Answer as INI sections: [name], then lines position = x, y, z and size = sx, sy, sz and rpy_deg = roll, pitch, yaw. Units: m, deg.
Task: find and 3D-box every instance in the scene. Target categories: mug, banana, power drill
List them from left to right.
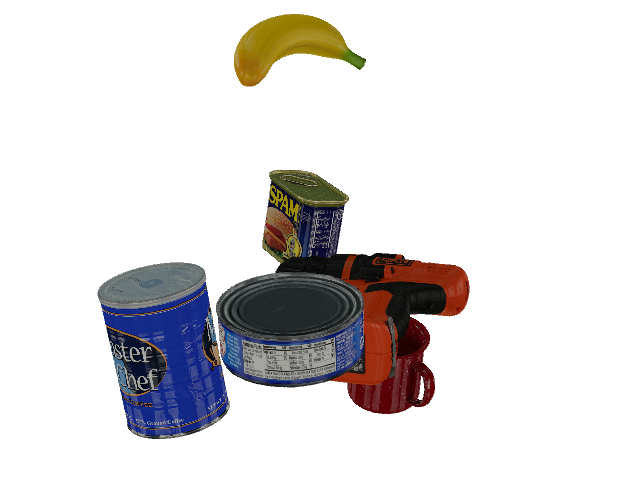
[banana]
position = -0.028, -0.179, 0.984
size = 0.070, 0.037, 0.197
rpy_deg = 38, 32, 20
[power drill]
position = 0.021, 0.057, 0.919
size = 0.185, 0.057, 0.187
rpy_deg = 2, 18, 21
[mug]
position = 0.080, 0.142, 1.176
size = 0.093, 0.081, 0.117
rpy_deg = -24, 38, -39

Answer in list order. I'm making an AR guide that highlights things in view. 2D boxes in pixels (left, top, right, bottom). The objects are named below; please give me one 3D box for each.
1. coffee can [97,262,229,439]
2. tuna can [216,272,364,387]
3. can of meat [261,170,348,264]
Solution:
[coffee can]
position = -0.149, 0.104, 1.025
size = 0.103, 0.140, 0.103
rpy_deg = -8, 18, 2
[tuna can]
position = -0.017, 0.051, 0.621
size = 0.086, 0.034, 0.086
rpy_deg = -2, 23, 1
[can of meat]
position = -0.019, -0.019, 1.118
size = 0.057, 0.084, 0.102
rpy_deg = -2, 22, -29
